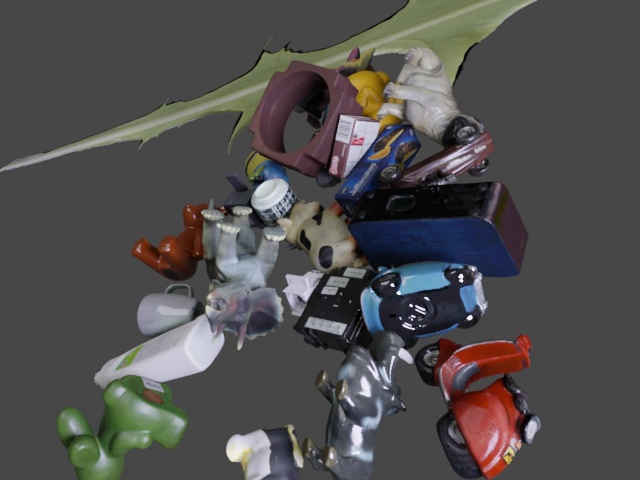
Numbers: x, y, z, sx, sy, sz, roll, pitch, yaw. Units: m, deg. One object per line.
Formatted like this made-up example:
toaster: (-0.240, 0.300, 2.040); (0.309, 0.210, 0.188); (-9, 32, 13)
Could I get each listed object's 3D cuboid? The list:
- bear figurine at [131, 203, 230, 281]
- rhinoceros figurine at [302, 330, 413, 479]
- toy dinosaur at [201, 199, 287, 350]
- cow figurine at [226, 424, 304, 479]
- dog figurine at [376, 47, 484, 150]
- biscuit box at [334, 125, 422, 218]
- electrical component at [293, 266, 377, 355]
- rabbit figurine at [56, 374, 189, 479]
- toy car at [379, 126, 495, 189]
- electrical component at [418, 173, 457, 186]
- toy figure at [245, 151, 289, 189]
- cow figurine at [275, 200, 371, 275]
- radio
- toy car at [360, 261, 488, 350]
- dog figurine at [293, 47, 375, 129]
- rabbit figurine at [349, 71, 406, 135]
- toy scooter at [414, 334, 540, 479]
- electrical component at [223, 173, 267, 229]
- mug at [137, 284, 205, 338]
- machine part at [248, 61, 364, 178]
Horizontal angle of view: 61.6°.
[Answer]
bear figurine: (-0.276, -0.018, 1.115); (0.120, 0.131, 0.196); (-1, 54, 33)
rhinoceros figurine: (0.053, 0.197, 0.646); (0.073, 0.112, 0.190); (-25, 41, 62)
toy dinosaur: (-0.152, 0.048, 0.947); (0.405, 0.131, 0.192); (-140, 58, -68)
cow figurine: (-0.061, 0.308, 0.647); (0.098, 0.068, 0.167); (-20, 40, 9)
dog figurine: (0.220, -0.245, 0.954); (0.191, 0.121, 0.172); (29, 84, 7)
biscuit box: (0.109, -0.126, 0.990); (0.063, 0.059, 0.202); (11, 56, 43)
electrical component: (0.042, 0.101, 0.797); (0.115, 0.058, 0.134); (8, 54, 40)
rabbit figurine: (-0.303, 0.297, 0.794); (0.121, 0.159, 0.170); (32, 87, 41)
toy car: (0.194, -0.112, 0.887); (0.202, 0.089, 0.053); (-25, 38, 10)
electrical component: (0.179, -0.052, 0.854); (0.102, 0.078, 0.045); (-21, 16, 10)
toy figure: (-0.116, -0.139, 1.161); (0.089, 0.082, 0.180); (-28, 40, 7)
cow figurine: (-0.002, -0.003, 0.926); (0.127, 0.085, 0.195); (-32, 41, 2)
radio: (0.162, -0.012, 0.766); (0.230, 0.131, 0.073); (-2, 50, 36)
toy car: (0.135, 0.071, 0.726); (0.162, 0.109, 0.103); (-18, 22, 9)
dog figurine: (0.031, -0.363, 1.220); (0.219, 0.191, 0.109); (-57, 33, -3)
rabbit figurine: (0.121, -0.263, 1.112); (0.162, 0.121, 0.173); (-22, 52, 1)
toy scooter: (0.188, 0.168, 0.601); (0.135, 0.075, 0.184); (-26, 33, 11)
electrical component: (-0.155, -0.077, 1.091); (0.075, 0.119, 0.048); (2, 50, 36)
mug: (-0.262, 0.130, 0.988); (0.107, 0.080, 0.109); (-2, 44, 21)
machine part: (-0.030, -0.236, 1.059); (0.201, 0.087, 0.201); (28, 95, 37)
